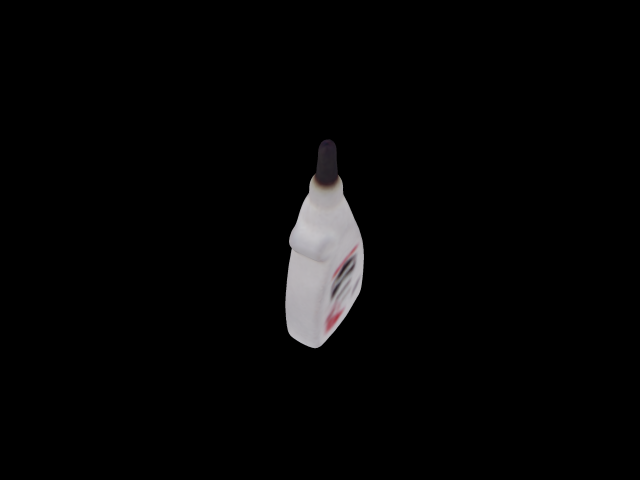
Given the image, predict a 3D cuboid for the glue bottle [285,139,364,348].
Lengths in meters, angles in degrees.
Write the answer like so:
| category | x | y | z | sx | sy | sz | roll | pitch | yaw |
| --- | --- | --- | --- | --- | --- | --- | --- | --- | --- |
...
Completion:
| category | x | y | z | sx | sy | sz | roll | pitch | yaw |
| --- | --- | --- | --- | --- | --- | --- | --- | --- | --- |
| glue bottle | 0.004 | 0.001 | 0.400 | 0.037 | 0.173 | 0.078 | 22 | 52 | 18 |
